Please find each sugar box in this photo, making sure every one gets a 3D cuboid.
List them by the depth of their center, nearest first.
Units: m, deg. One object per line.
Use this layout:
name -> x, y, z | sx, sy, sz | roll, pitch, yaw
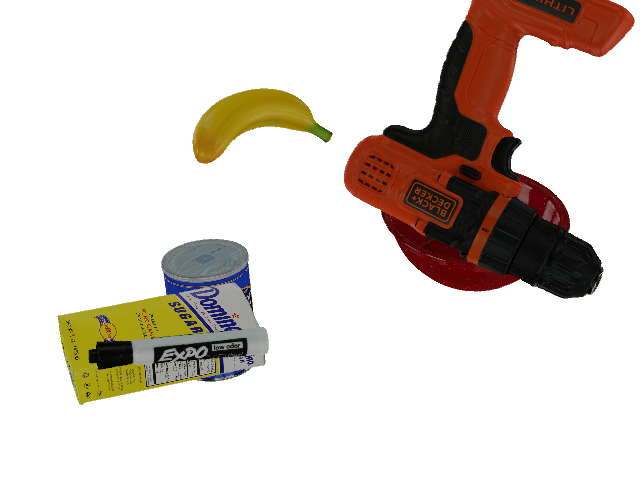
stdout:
sugar box -> -0.148, 0.092, 0.994 | 0.176, 0.048, 0.093 | -13, 35, -16

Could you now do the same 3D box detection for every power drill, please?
power drill -> 0.128, -0.074, 0.697 | 0.184, 0.188, 0.057 | 27, 9, 12

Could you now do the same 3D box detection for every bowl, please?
bowl -> 0.132, -0.004, 0.932 | 0.162, 0.055, 0.162 | 1, 34, -1

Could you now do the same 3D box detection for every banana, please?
banana -> -0.064, -0.115, 1.022 | 0.070, 0.037, 0.197 | 42, 34, 23

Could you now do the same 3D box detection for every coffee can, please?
coffee can -> -0.131, 0.083, 1.281 | 0.103, 0.140, 0.103 | -3, 25, 1

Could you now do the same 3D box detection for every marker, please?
marker -> -0.095, 0.073, 0.722 | 0.121, 0.020, 0.020 | -4, 1, -17
